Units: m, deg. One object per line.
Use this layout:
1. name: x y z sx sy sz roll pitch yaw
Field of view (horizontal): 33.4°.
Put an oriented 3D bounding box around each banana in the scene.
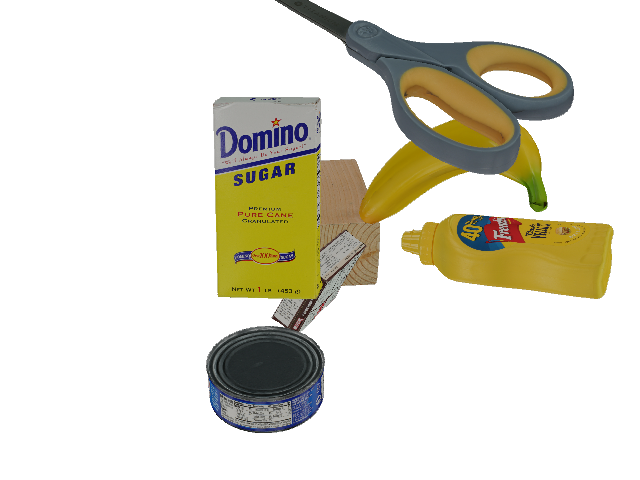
1. banana: 0.088 -0.051 0.739 0.037 0.069 0.198 28 -16 -26

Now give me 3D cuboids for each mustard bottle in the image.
1. mustard bottle: 0.169 0.010 0.989 0.192 0.058 0.096 5 27 19

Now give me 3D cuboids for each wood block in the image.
1. wood block: 0.018 -0.027 1.418 0.090 0.090 0.206 -2 27 -6

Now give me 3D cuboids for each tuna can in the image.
1. tuna can: -0.039 0.101 0.777 0.086 0.034 0.086 -1 31 0

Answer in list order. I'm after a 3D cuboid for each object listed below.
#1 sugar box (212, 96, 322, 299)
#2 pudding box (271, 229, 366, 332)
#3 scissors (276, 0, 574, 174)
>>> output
1. sugar box: -0.046 -0.038 0.947 0.093 0.176 0.048 0 15 6
2. pudding box: 0.000 0.047 1.239 0.039 0.090 0.113 35 33 9
3. scissors: 0.043 -0.099 0.526 0.096 0.016 0.202 -19 47 -21
